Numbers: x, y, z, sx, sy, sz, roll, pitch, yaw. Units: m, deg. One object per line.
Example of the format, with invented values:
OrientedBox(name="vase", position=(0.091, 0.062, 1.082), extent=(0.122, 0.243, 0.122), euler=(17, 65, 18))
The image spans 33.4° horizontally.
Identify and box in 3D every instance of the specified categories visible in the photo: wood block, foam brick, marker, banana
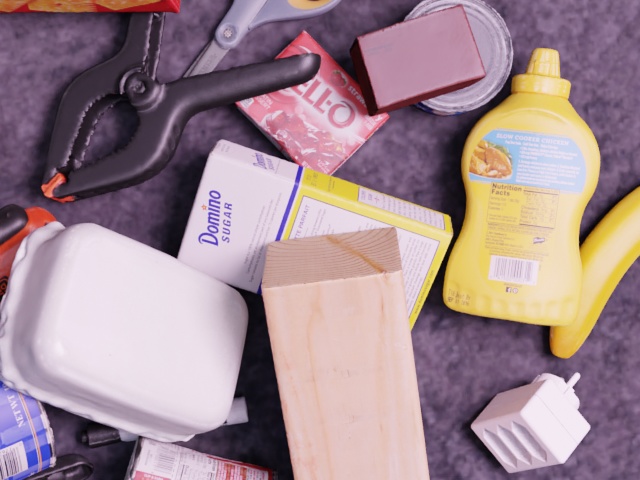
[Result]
OrientedBox(name="wood block", position=(0.022, 0.106, 0.717), extent=(0.090, 0.091, 0.206), euler=(-7, 108, 4))
OrientedBox(name="foam brick", position=(0.065, -0.122, 0.732), extent=(0.078, 0.051, 0.053), euler=(-17, 91, -2))
OrientedBox(name="marker", position=(-0.113, 0.133, 0.776), extent=(0.121, 0.020, 0.020), euler=(-9, 91, -3))
OrientedBox(name="banana", position=(0.235, 0.004, 0.786), extent=(0.198, 0.037, 0.069), euler=(-38, 93, -2))

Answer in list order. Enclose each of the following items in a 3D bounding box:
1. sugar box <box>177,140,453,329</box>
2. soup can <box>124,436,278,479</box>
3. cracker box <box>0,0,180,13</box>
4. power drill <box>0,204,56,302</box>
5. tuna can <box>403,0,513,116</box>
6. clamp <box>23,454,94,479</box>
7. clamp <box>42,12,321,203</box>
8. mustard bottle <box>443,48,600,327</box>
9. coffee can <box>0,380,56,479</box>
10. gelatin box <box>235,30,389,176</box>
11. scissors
OrientedBox(name="sugar box", position=(-0.005, 0.001, 0.756), extent=(0.176, 0.048, 0.093), euler=(20, 112, -2))
OrientedBox(name="soup can", position=(-0.087, 0.181, 0.750), extent=(0.102, 0.068, 0.068), euler=(17, 90, -8))
OrientedBox(name="cracker box", position=(-0.202, -0.241, 0.722), extent=(0.214, 0.072, 0.164), euler=(1, 86, 4))
OrientedBox(name="power drill", position=(-0.279, 0.001, 0.695), extent=(0.184, 0.057, 0.187), euler=(-38, 138, -10))
OrientedBox(name="tuna can", position=(0.095, -0.134, 0.777), extent=(0.086, 0.034, 0.086), euler=(0, 91, -3))
OrientedBox(name="clamp", position=(-0.246, 0.187, 0.747), extent=(0.171, 0.120, 0.039), euler=(14, 130, 9))
OrientedBox(name="clamp", position=(-0.111, -0.102, 0.752), extent=(0.165, 0.036, 0.210), euler=(37, 91, 15))
OrientedBox(name="mustard bottle", position=(0.147, -0.039, 0.757), extent=(0.096, 0.058, 0.191), euler=(8, 93, 13))
OrientedBox(name="coffee can", position=(-0.260, 0.131, 0.702), extent=(0.140, 0.103, 0.103), euler=(-22, 92, -27))
OrientedBox(name="gelatin box", position=(-0.007, -0.095, 0.773), extent=(0.073, 0.030, 0.089), euler=(-45, 93, -2))
OrientedBox(name="scissors", position=(-0.046, -0.148, 0.776), extent=(0.096, 0.016, 0.202), euler=(22, 89, 1))
